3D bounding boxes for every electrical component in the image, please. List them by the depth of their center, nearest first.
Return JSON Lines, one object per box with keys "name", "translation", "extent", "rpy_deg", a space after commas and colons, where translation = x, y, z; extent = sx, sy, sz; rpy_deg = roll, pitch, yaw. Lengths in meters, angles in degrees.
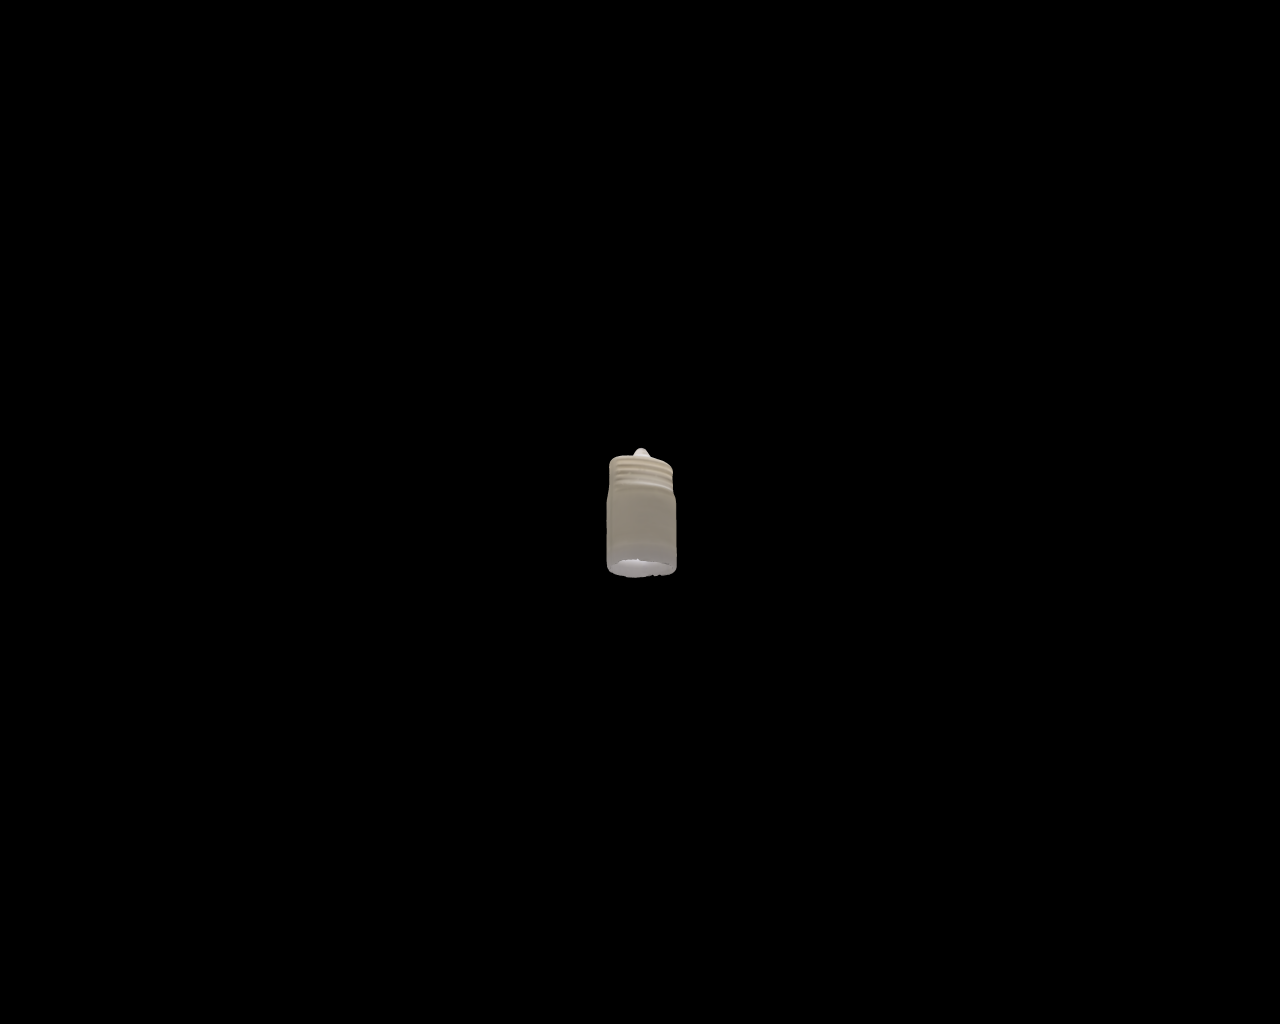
{"name": "electrical component", "translation": [0.001, -0.003, 0.650], "extent": [0.043, 0.081, 0.043], "rpy_deg": [0, -18, 0]}
